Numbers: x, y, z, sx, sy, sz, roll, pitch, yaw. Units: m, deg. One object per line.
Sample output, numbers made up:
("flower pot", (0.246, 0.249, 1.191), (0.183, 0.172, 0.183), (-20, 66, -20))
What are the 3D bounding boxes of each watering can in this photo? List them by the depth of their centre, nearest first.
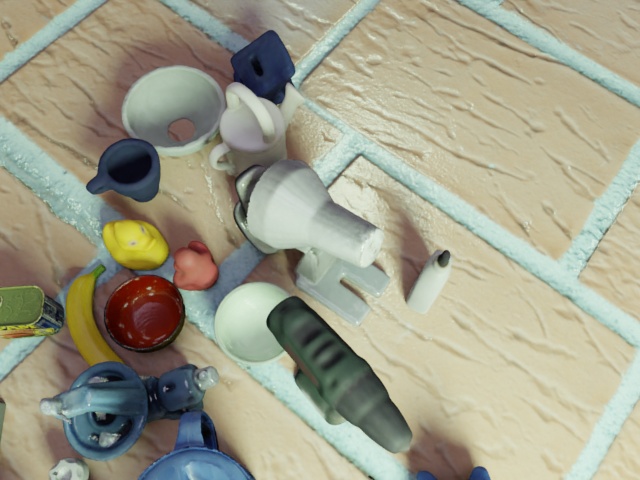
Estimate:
("watering can", (-0.099, -0.177, 0.883), (0.101, 0.194, 0.173), (25, 70, 8))

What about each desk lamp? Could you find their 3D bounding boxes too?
("desk lamp", (0.007, 0.003, 0.805), (0.203, 0.213, 0.118), (33, 71, 11))

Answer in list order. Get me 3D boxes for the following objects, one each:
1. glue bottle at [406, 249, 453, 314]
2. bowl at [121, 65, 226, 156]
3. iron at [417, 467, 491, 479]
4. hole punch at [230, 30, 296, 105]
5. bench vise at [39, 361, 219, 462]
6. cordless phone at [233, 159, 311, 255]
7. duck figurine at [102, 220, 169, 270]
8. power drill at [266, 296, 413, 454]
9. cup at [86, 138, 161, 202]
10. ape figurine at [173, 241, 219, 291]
("glue bottle", (0.162, 0.049, 0.814), (0.037, 0.173, 0.078), (24, 70, 8))
("bowl", (-0.236, -0.203, 0.953), (0.167, 0.075, 0.167), (1, 68, -2))
("iron", (0.186, 0.413, 0.688), (0.118, 0.141, 0.258), (-4, 69, -3))
("hole punch", (-0.098, -0.287, 0.983), (0.101, 0.091, 0.108), (-23, 71, -10))
("bench vise", (-0.243, 0.190, 0.720), (0.208, 0.220, 0.121), (-34, 73, -14))
("cordless phone", (-0.061, -0.071, 0.848), (0.094, 0.185, 0.148), (42, 73, 14))
("duck figurine", (-0.286, -0.004, 0.867), (0.104, 0.086, 0.077), (26, 70, 8))
("power drill", (0.021, 0.180, 0.738), (0.076, 0.208, 0.229), (-39, 74, -15))
("cup", (-0.299, -0.092, 0.896), (0.118, 0.095, 0.091), (-33, 73, -14))
("ape figurine", (-0.191, 0.036, 0.851), (0.076, 0.092, 0.078), (38, 72, 13))
